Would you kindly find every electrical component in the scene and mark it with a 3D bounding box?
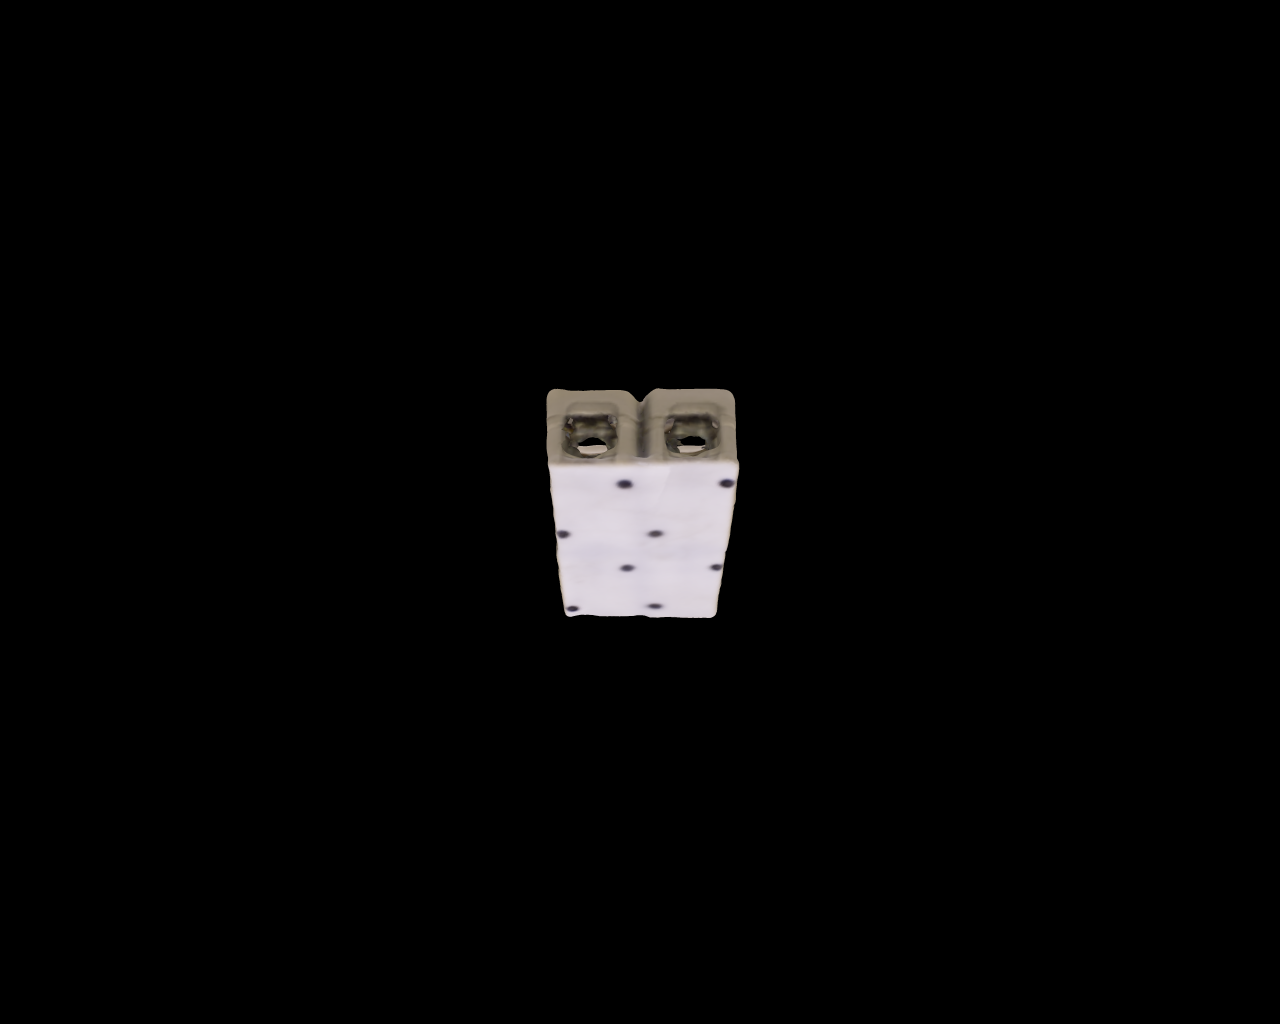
[{"bbox_3d":[0.001,-0.003,0.650,0.105,0.060,0.186,0,-32,0],"label":"electrical component"}]
